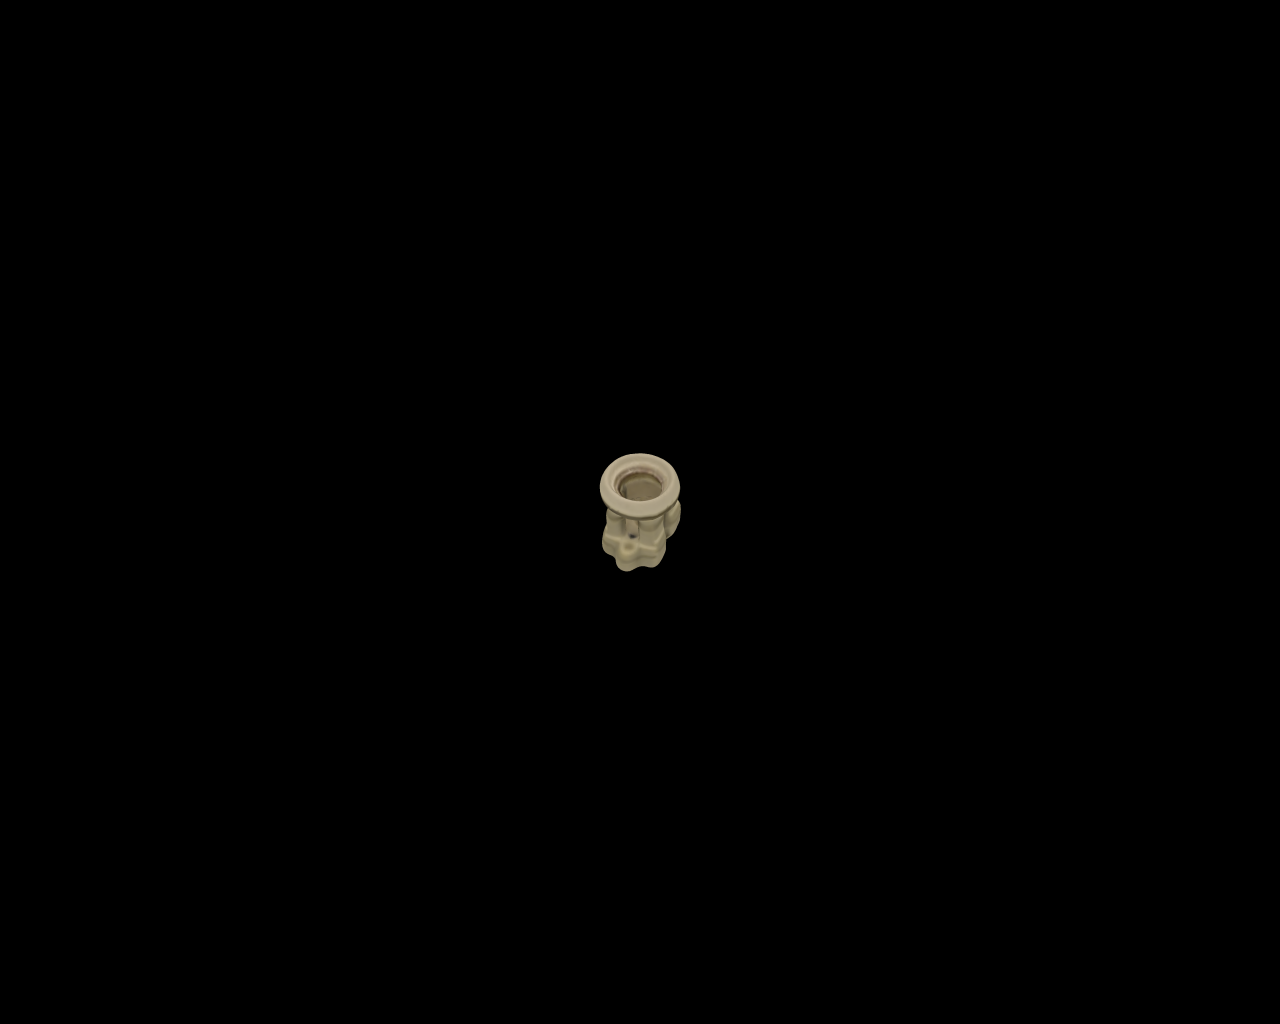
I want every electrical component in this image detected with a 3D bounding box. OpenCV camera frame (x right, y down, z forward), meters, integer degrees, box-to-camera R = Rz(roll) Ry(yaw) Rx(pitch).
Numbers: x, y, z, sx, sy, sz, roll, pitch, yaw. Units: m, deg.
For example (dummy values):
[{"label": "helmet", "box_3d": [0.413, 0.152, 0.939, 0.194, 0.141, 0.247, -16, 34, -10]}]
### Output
[{"label": "electrical component", "box_3d": [0.001, -0.003, 0.650, 0.048, 0.066, 0.055, 16, -39, 13]}]
